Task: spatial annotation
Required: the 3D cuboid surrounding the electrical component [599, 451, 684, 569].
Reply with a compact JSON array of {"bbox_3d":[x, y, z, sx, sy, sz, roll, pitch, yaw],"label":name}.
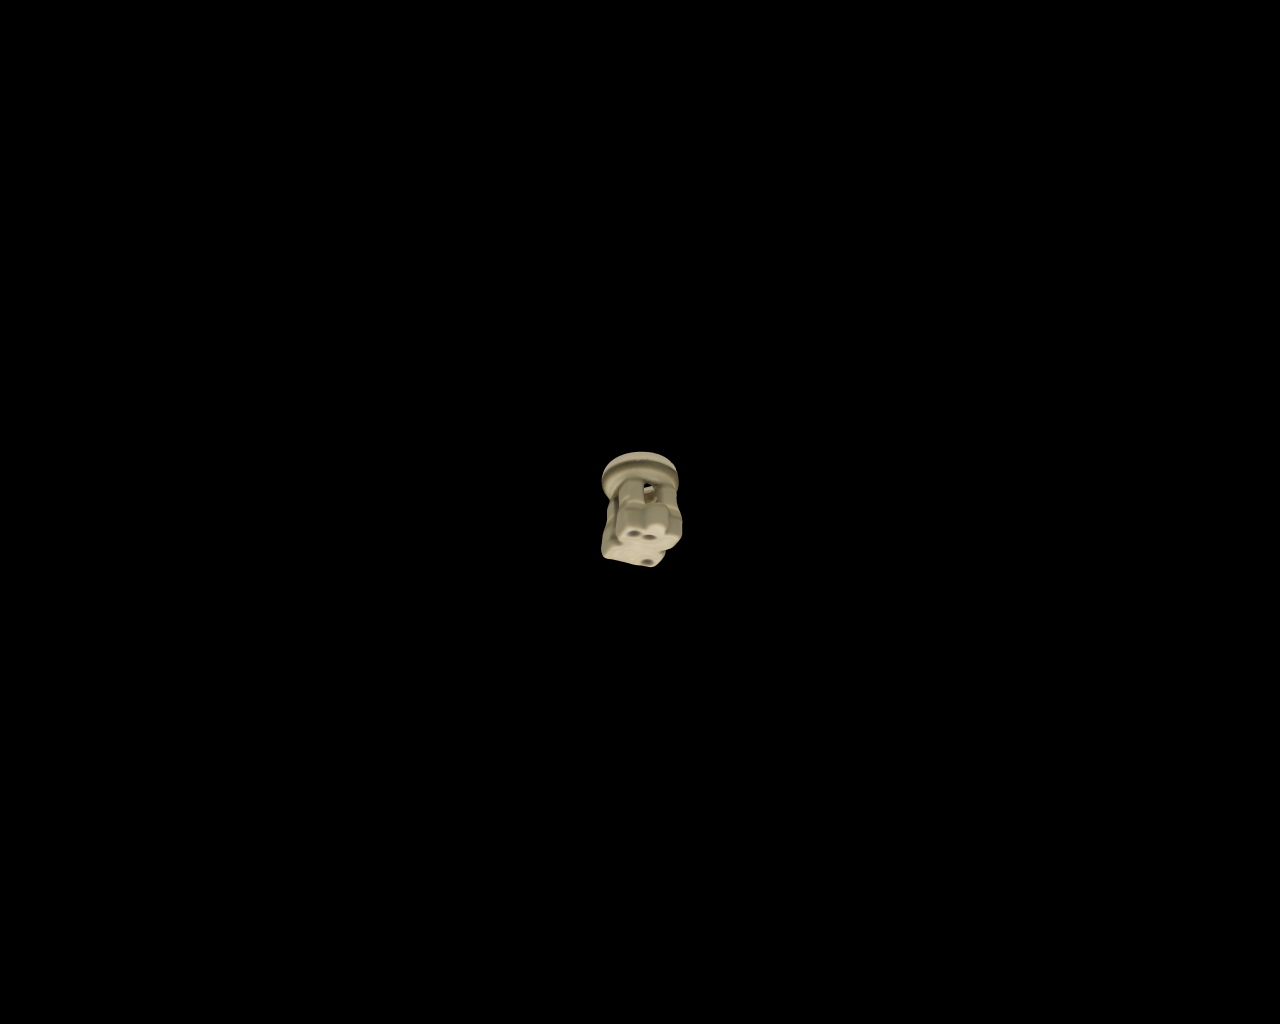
[{"bbox_3d":[0.001,-0.003,0.650,0.048,0.055,0.066,12,-33,-19],"label":"electrical component"}]
